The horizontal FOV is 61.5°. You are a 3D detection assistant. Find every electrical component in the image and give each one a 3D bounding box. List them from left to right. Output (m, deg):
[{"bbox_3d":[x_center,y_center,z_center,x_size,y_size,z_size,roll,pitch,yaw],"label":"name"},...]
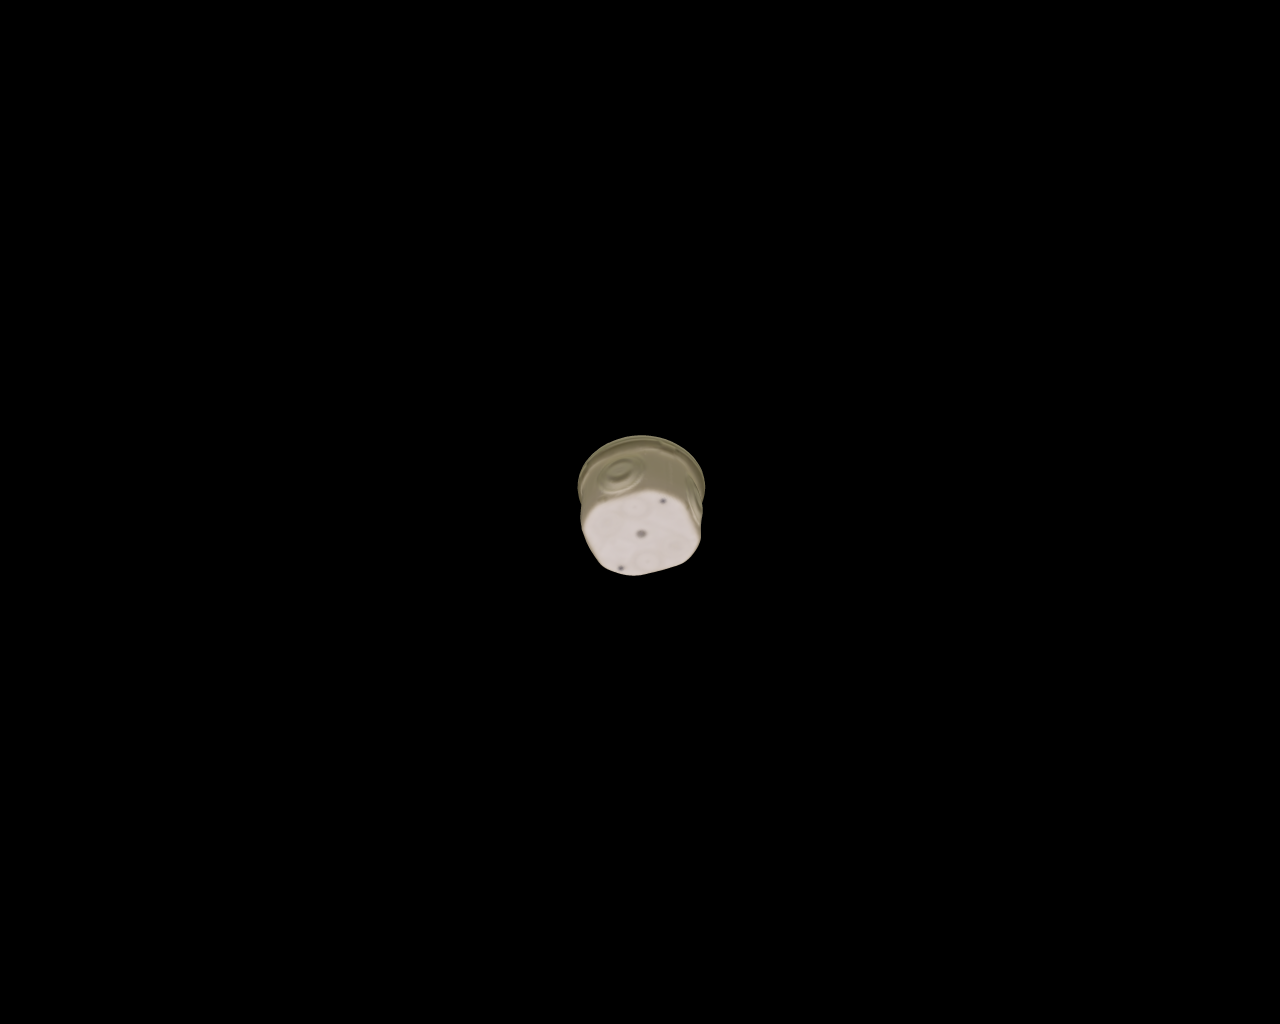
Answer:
[{"bbox_3d":[0.001,-0.003,0.650,0.080,0.080,0.051,0,41,0],"label":"electrical component"}]
